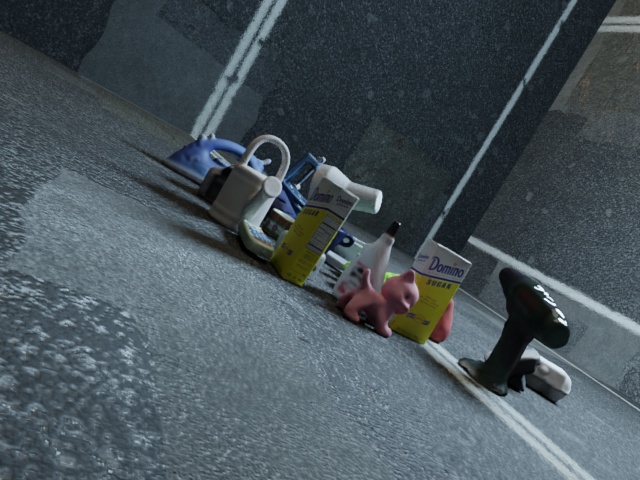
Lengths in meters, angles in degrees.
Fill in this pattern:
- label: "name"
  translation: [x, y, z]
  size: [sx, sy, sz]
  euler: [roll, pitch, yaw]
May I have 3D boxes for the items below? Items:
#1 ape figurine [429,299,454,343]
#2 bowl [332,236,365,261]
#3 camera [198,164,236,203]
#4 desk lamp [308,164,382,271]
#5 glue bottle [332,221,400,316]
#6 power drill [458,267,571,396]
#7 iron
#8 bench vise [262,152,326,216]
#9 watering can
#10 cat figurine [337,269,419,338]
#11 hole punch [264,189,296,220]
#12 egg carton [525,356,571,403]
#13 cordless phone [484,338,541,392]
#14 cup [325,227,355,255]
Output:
- label: "ape figurine"
  translation: [0.245, 0.159, 1.182]
  size: [0.078, 0.092, 0.076]
  euler: [28, 6, -21]
- label: "bowl"
  translation: [0.075, 0.030, 1.509]
  size: [0.167, 0.074, 0.167]
  euler: [30, 6, -3]
- label: "camera"
  translation: [-0.178, -0.109, 1.295]
  size: [0.143, 0.101, 0.137]
  euler: [31, 6, 8]
- label: "desk lamp"
  translation: [0.045, -0.057, 1.404]
  size: [0.203, 0.213, 0.118]
  euler: [32, 6, 16]
- label: "glue bottle"
  translation: [0.091, 0.042, 1.002]
  size: [0.077, 0.173, 0.037]
  euler: [35, 7, 38]
- label: "power drill"
  translation: [0.348, 0.167, 1.051]
  size: [0.076, 0.208, 0.229]
  euler: [29, 6, -18]
- label: "iron"
  translation: [-0.251, -0.195, 1.452]
  size: [0.259, 0.141, 0.118]
  euler: [27, 7, -31]
- label: "bench vise"
  translation: [-0.094, -0.165, 1.597]
  size: [0.208, 0.219, 0.121]
  euler: [29, 6, -12]
- label: "watering can"
  translation: [-0.121, -0.107, 1.098]
  size: [0.172, 0.194, 0.101]
  euler: [35, 7, 39]
- label: "cat figurine"
  translation: [0.109, 0.091, 0.947]
  size: [0.128, 0.117, 0.067]
  euler: [28, 6, -26]
- label: "hole punch"
  translation: [-0.114, -0.090, 1.499]
  size: [0.100, 0.091, 0.109]
  euler: [34, 7, 34]
- label: "egg carton"
  translation: [0.504, 0.308, 1.326]
  size: [0.150, 0.069, 0.107]
  euler: [32, 6, 16]
- label: "cordless phone"
  translation: [0.428, 0.211, 1.198]
  size: [0.094, 0.185, 0.148]
  euler: [31, 6, 8]
- label: "cup"
  translation: [0.012, 0.005, 1.308]
  size: [0.118, 0.095, 0.091]
  euler: [29, 6, -10]
